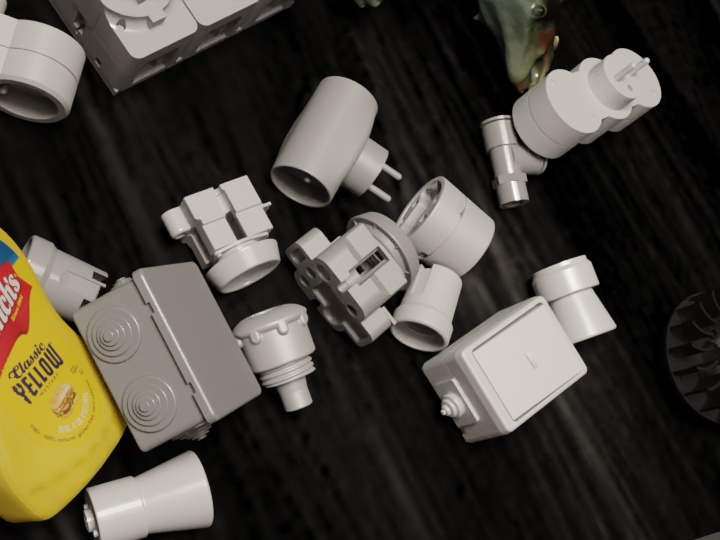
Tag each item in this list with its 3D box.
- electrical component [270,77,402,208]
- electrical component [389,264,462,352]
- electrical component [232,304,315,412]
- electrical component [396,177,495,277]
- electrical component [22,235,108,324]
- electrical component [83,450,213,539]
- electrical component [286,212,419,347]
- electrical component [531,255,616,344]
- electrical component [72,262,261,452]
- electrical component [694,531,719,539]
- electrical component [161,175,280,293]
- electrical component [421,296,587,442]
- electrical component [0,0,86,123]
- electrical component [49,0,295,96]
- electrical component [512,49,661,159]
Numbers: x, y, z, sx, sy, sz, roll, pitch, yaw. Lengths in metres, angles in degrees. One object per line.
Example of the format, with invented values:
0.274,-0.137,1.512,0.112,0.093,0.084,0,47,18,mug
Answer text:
-0.008,-0.074,0.707,0.079,0.043,0.077,33,63,-14,electrical component
0.045,0.024,0.707,0.040,0.040,0.046,30,59,-15,electrical component
-0.047,0.054,0.650,0.048,0.048,0.062,-21,94,-29,electrical component
0.057,-0.027,0.719,0.047,0.055,0.055,35,63,-17,electrical component
-0.171,0.008,0.606,0.046,0.040,0.040,26,65,-23,electrical component
-0.119,0.129,0.594,0.065,0.044,0.044,-13,81,-24,electrical component
0.000,0.000,0.682,0.057,0.058,0.078,-40,94,-27,electrical component
0.149,0.022,0.755,0.045,0.045,0.055,-16,82,-29,electrical component
-0.106,0.047,0.595,0.048,0.100,0.099,-28,88,10,electrical component
0.274,0.238,0.736,0.063,0.078,0.121,-18,83,1,electrical component
-0.080,-0.020,0.656,0.066,0.048,0.055,-24,78,-30,electrical component
0.092,0.067,0.704,0.096,0.061,0.061,-31,90,-30,electrical component
-0.226,-0.143,0.616,0.138,0.052,0.073,18,68,-20,electrical component
-0.112,-0.189,0.680,0.150,0.062,0.089,-35,92,-30,electrical component
0.178,-0.131,0.782,0.138,0.074,0.052,-25,81,-42,electrical component
